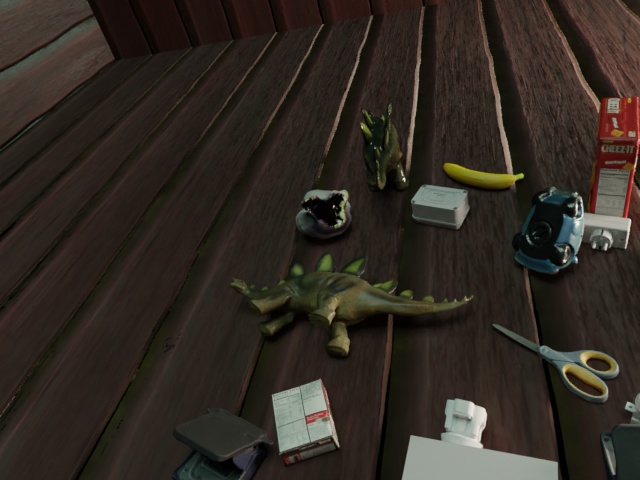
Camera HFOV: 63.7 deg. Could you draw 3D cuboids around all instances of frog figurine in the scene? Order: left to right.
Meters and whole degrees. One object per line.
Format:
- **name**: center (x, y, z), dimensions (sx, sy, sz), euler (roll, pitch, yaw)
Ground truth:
- **frog figurine**: center (0.004, -0.062, 1.229), dimensions (0.138, 0.122, 0.159), euler (-36, 4, -12)
